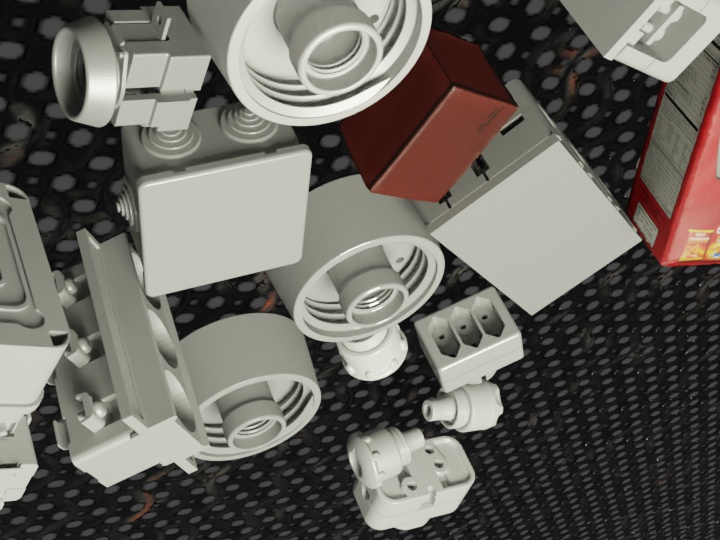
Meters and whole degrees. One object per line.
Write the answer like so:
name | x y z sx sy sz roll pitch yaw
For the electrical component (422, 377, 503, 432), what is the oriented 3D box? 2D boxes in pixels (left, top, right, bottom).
electrical component | 0.081 0.111 0.877 0.062 0.043 0.043 -3 140 -28

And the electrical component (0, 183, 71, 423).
electrical component | -0.191 0.013 0.503 0.078 0.113 0.057 7 131 -39

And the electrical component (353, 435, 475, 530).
electrical component | 0.046 0.190 0.950 0.095 0.053 0.059 -8 142 -25

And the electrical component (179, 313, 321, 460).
electrical component | -0.078 0.086 0.722 0.108 0.060 0.108 -18 145 -13

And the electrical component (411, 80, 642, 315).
electrical component | 0.100 -0.043 0.666 0.089 0.061 0.150 -36 145 15

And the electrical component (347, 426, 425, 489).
electrical component | 0.023 0.149 0.890 0.062 0.048 0.048 -20 146 -22

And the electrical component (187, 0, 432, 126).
electrical component | -0.019 -0.114 0.493 0.108 0.060 0.108 -18 145 -13

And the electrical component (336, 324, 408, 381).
electrical component | 0.003 0.042 0.734 0.048 0.048 0.062 -26 139 0

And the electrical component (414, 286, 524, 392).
electrical component | 0.084 0.061 0.808 0.066 0.047 0.076 -24 147 -3

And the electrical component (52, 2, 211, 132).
electrical component | -0.105 -0.090 0.484 0.055 0.048 0.066 -10 144 -35

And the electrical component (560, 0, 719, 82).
electrical component | 0.162 -0.175 0.504 0.062 0.089 0.150 10 132 -41

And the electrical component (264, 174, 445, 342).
electrical component | 0.000 0.000 0.659 0.108 0.060 0.108 -18 145 -13

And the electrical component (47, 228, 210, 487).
electrical component | -0.133 0.049 0.583 0.063 0.121 0.078 -25 146 3

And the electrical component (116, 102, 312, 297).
electrical component | -0.077 -0.040 0.565 0.100 0.048 0.099 -14 144 -18

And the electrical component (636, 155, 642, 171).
electrical component | 0.234 -0.067 0.737 0.079 0.044 0.077 -14 144 -18

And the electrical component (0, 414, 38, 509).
electrical component | -0.256 0.104 0.627 0.121 0.063 0.078 4 136 -37
